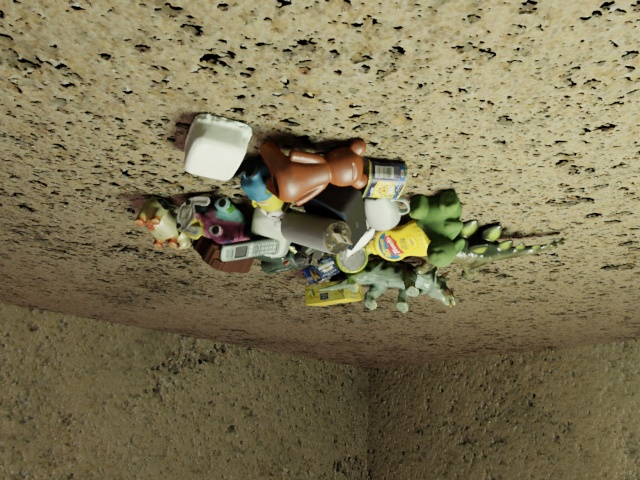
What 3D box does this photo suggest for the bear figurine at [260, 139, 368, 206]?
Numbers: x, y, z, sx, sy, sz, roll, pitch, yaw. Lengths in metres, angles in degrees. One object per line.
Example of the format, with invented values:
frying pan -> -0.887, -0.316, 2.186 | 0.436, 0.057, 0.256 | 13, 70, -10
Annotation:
bear figurine -> -0.008, -0.150, 1.096 | 0.196, 0.132, 0.120 | -21, 126, -16

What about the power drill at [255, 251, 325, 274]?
power drill -> -0.131, 0.039, 1.632 | 0.207, 0.086, 0.232 | 14, 156, -42

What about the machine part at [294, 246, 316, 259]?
machine part -> -0.003, -0.004, 1.416 | 0.039, 0.139, 0.084 | 42, 167, 41

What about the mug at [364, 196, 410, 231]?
mug -> 0.150, -0.081, 1.256 | 0.110, 0.081, 0.107 | -1, 150, 22

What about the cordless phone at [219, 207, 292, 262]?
cordless phone -> -0.160, -0.018, 1.314 | 0.184, 0.089, 0.146 | -12, 131, -34

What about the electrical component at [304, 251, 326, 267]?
electrical component -> -0.005, 0.031, 1.557 | 0.045, 0.102, 0.078 | 19, 179, -25

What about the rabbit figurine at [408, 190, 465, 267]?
rabbit figurine -> 0.282, -0.011, 1.285 | 0.121, 0.170, 0.159 | -5, 157, 23

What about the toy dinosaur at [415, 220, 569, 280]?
toy dinosaur -> 0.411, 0.027, 1.459 | 0.472, 0.105, 0.198 | -3, 155, 4

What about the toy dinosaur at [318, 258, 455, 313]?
toy dinosaur -> 0.211, 0.113, 1.642 | 0.405, 0.192, 0.131 | 9, 128, 20

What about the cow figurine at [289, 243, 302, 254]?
cow figurine -> -0.058, -0.002, 1.471 | 0.068, 0.098, 0.167 | -11, 155, 19

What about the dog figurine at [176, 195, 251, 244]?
dog figurine -> -0.246, -0.033, 1.410 | 0.192, 0.108, 0.219 | 5, 167, 23

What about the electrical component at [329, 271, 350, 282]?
electrical component -> 0.094, 0.113, 1.793 | 0.115, 0.058, 0.134 | 4, 159, -6

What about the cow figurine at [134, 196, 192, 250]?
cow figurine -> -0.403, -0.041, 1.430 | 0.086, 0.127, 0.194 | -4, 143, 18

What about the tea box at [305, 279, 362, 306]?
tea box -> 0.043, 0.175, 1.771 | 0.170, 0.068, 0.098 | -16, 163, 40

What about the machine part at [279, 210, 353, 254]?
machine part -> -0.012, -0.019, 1.204 | 0.079, 0.079, 0.243 | 23, 175, -40

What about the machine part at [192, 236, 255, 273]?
machine part -> -0.265, 0.024, 1.497 | 0.179, 0.180, 0.056 | 18, 111, -33

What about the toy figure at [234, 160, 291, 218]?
toy figure -> -0.121, -0.116, 1.210 | 0.082, 0.089, 0.180 | 41, 171, 36

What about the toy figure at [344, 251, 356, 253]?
toy figure -> 0.045, -0.007, 1.500 | 0.154, 0.058, 0.064 | 25, 112, -39

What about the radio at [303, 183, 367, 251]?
radio -> 0.033, -0.067, 1.256 | 0.131, 0.073, 0.229 | 30, 164, 18

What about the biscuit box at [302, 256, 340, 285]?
biscuit box -> -0.001, 0.098, 1.696 | 0.063, 0.059, 0.202 | -25, 177, -16
